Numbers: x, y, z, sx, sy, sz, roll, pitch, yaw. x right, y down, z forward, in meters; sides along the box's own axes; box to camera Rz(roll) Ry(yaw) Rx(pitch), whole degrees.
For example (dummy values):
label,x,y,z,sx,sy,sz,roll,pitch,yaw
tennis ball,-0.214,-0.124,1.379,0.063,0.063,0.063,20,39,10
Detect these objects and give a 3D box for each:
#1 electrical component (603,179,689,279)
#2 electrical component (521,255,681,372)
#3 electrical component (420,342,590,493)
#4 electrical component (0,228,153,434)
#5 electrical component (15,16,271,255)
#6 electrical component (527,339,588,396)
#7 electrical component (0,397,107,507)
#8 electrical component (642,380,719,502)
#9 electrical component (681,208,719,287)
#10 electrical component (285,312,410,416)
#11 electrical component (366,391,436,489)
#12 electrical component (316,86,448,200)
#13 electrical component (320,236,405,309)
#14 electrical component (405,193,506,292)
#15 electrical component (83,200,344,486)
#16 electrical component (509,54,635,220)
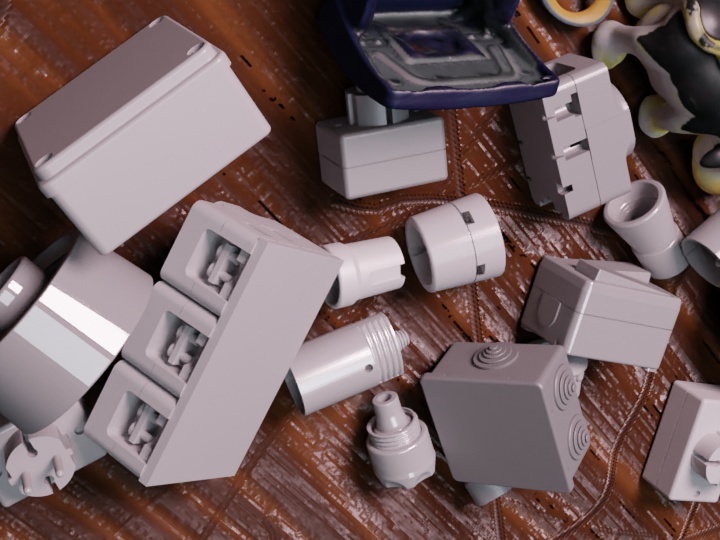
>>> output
label,x,y,z,sx,sy,sz,roll,pitch,yaw
electrical component,0.202,-0.025,0.742,0.044,0.044,0.065,-43,123,-3
electrical component,0.170,0.027,0.735,0.096,0.062,0.061,10,104,-25
electrical component,0.098,0.095,0.712,0.048,0.100,0.099,-47,126,-45
electrical component,-0.170,0.026,0.577,0.060,0.108,0.108,42,90,-22
electrical component,-0.116,-0.073,0.560,0.109,0.109,0.056,-38,120,-6
electrical component,0.132,0.082,0.750,0.048,0.048,0.062,-8,118,-19
electrical component,-0.183,0.103,0.612,0.066,0.077,0.047,-28,116,-11
electrical component,0.262,0.136,0.802,0.047,0.076,0.083,8,105,-24
electrical component,0.261,-0.030,0.723,0.081,0.043,0.043,-40,118,-9
electrical component,-0.006,0.057,0.685,0.081,0.043,0.043,-21,115,-14
electrical component,0.024,0.111,0.717,0.043,0.043,0.062,-23,114,-13
electrical component,0.011,-0.089,0.639,0.066,0.047,0.076,-13,112,-17
electrical component,0.000,0.000,0.671,0.046,0.040,0.040,-13,113,-24
electrical component,0.059,-0.016,0.681,0.047,0.055,0.055,-17,114,-12
electrical component,-0.086,0.042,0.623,0.150,0.062,0.089,-63,154,7
electrical component,0.137,-0.087,0.688,0.056,0.050,0.089,-24,115,-12
